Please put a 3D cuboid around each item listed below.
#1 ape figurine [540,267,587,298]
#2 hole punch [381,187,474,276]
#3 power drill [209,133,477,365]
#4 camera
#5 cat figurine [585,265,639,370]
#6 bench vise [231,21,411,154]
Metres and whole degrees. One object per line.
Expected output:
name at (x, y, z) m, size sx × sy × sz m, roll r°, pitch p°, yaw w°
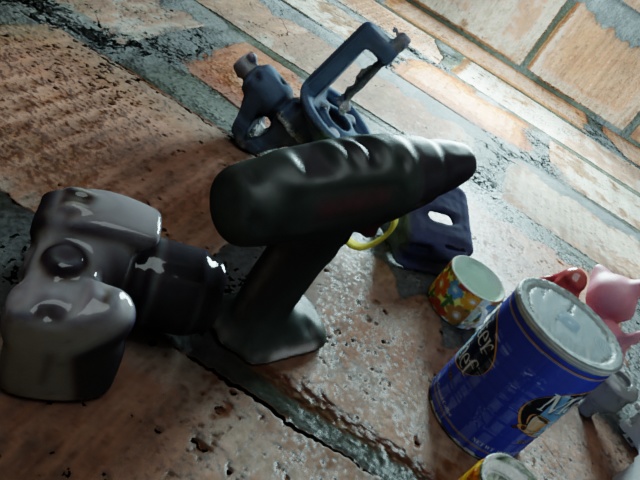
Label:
ape figurine at (0.298, 0.070, 0.725) m, size 0.077 × 0.092 × 0.076 m, roll 41°, pitch 33°, yaw 15°
hole punch at (0.141, -0.019, 0.715) m, size 0.109 × 0.091 × 0.101 m, roll 12°, pitch 37°, yaw -28°
power drill at (0.004, 0.002, 0.461) m, size 0.230 × 0.208 × 0.075 m, roll -5°, pitch 47°, yaw -44°
camera at (-0.136, 0.031, 0.404) m, size 0.137 × 0.100 × 0.143 m, roll 16°, pitch 35°, yaw -23°
cat figurine at (0.370, 0.096, 0.727) m, size 0.067 × 0.117 × 0.128 m, roll 25°, pitch 32°, yaw -10°
bench vise at (-0.003, -0.175, 0.684) m, size 0.208 × 0.219 × 0.121 m, roll 23°, pitch 33°, yaw -14°
